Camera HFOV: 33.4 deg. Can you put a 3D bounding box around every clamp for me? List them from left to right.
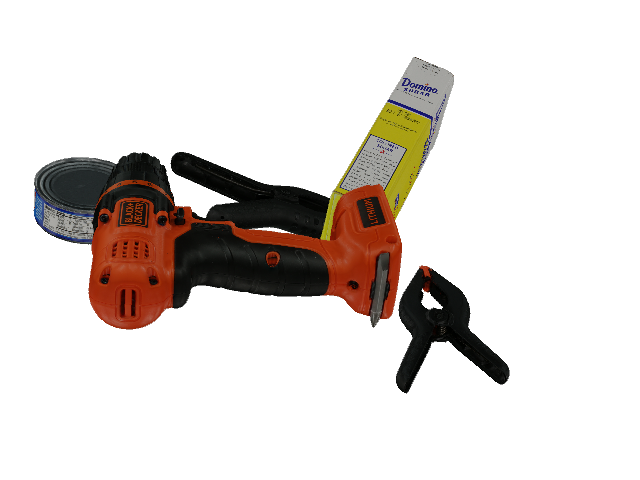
[{"bbox_3d":[-0.043,-0.030,1.079,0.209,0.036,0.164,14,20,-19],"label":"clamp"},{"bbox_3d":[0.140,0.098,1.169,0.120,0.171,0.039,6,-44,-5],"label":"clamp"}]

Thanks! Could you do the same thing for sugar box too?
[{"bbox_3d":[0.055,-0.058,0.854,0.048,0.176,0.093,25,-39,10],"label":"sugar box"}]

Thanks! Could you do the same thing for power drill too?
[{"bbox_3d":[-0.050,-0.004,0.676,0.187,0.057,0.184,1,29,-7],"label":"power drill"}]

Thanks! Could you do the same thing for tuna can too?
[{"bbox_3d":[-0.192,-0.033,0.878,0.086,0.034,0.086,8,32,-6],"label":"tuna can"}]
